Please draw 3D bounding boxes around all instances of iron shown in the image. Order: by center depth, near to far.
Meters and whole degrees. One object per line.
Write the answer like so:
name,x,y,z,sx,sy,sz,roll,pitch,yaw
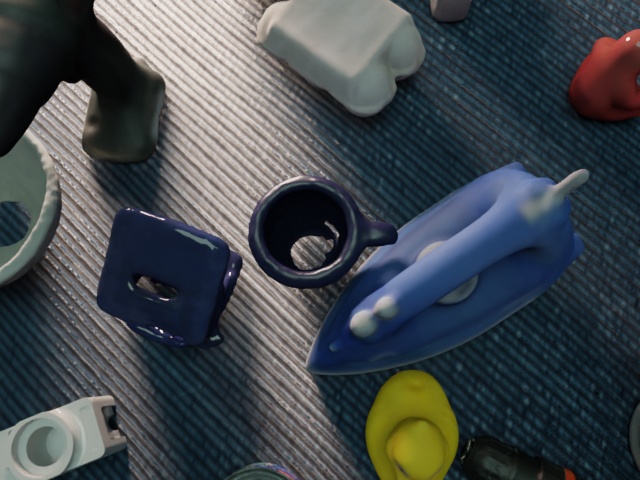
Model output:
iron,0.094,0.030,0.452,0.258,0.141,0.118,-34,78,-5

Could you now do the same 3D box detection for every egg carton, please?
egg carton,0.020,-0.189,0.542,0.150,0.069,0.107,36,81,10

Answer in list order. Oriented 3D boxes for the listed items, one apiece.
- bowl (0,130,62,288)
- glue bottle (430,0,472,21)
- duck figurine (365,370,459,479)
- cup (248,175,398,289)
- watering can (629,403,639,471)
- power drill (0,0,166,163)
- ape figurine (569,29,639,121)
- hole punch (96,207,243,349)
bowl,-0.303,-0.025,0.515,0.167,0.075,0.167,0,77,2
glue bottle,0.125,-0.273,0.504,0.037,0.173,0.078,-3,77,2
duck figurine,0.075,0.156,0.452,0.077,0.086,0.104,3,77,3
cup,0.004,0.002,0.486,0.117,0.095,0.092,0,77,3
watering can,0.300,0.142,0.391,0.101,0.194,0.172,-40,78,-6
power drill,-0.199,-0.143,0.470,0.075,0.208,0.230,3,77,4
ape figurine,0.270,-0.152,0.512,0.076,0.092,0.078,-15,77,-1
hole punch,-0.128,0.035,0.486,0.108,0.091,0.101,19,79,7
